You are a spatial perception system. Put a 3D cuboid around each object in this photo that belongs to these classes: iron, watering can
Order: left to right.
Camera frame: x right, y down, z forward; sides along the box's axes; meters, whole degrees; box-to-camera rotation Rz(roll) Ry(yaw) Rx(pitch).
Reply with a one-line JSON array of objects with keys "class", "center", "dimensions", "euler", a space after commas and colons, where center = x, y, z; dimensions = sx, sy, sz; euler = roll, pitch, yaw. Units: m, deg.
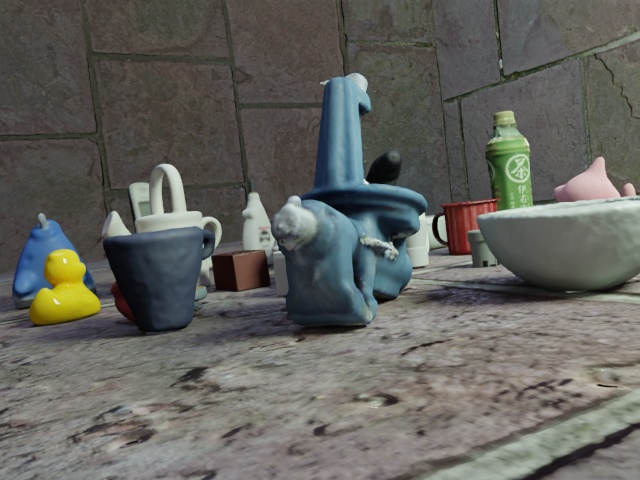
[{"class": "iron", "center": [-0.446, 0.030, 0.960], "dimensions": [0.119, 0.141, 0.257], "euler": [-8, 3, -21]}, {"class": "watering can", "center": [-0.233, -0.018, 0.864], "dimensions": [0.100, 0.194, 0.173], "euler": [-5, 3, 32]}]

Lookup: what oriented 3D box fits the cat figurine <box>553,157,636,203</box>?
[{"class": "cat figurine", "center": [0.318, -0.035, 0.649], "dimensions": [0.067, 0.118, 0.128], "euler": [-7, 3, -2]}]

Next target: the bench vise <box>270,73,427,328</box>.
[{"class": "bench vise", "center": [0.030, -0.045, 0.493], "dimensions": [0.121, 0.220, 0.208], "euler": [-6, 3, 9]}]

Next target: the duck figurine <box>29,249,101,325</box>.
[{"class": "duck figurine", "center": [-0.317, 0.055, 0.705], "dimensions": [0.077, 0.086, 0.104], "euler": [-7, 3, 4]}]

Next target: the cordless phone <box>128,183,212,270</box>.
[{"class": "cordless phone", "center": [-0.280, -0.016, 1.054], "dimensions": [0.093, 0.185, 0.148], "euler": [-4, 4, 41]}]

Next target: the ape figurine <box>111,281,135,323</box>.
[{"class": "ape figurine", "center": [-0.185, 0.040, 0.616], "dimensions": [0.078, 0.092, 0.076], "euler": [-7, 3, -6]}]

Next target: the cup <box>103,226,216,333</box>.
[{"class": "cup", "center": [-0.143, 0.037, 0.551], "dimensions": [0.091, 0.095, 0.118], "euler": [-5, 4, 37]}]

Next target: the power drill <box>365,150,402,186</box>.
[{"class": "power drill", "center": [0.158, -0.094, 1.332], "dimensions": [0.075, 0.208, 0.229], "euler": [-7, 3, -8]}]

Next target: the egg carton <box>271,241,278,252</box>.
[{"class": "egg carton", "center": [-0.019, 0.011, 1.041], "dimensions": [0.107, 0.069, 0.150], "euler": [-6, 3, 16]}]

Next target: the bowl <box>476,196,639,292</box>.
[{"class": "bowl", "center": [0.225, 0.005, 0.503], "dimensions": [0.167, 0.075, 0.167], "euler": [-7, 3, 1]}]

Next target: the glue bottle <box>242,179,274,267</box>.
[{"class": "glue bottle", "center": [-0.123, -0.032, 1.107], "dimensions": [0.037, 0.173, 0.078], "euler": [-5, 3, 28]}]
